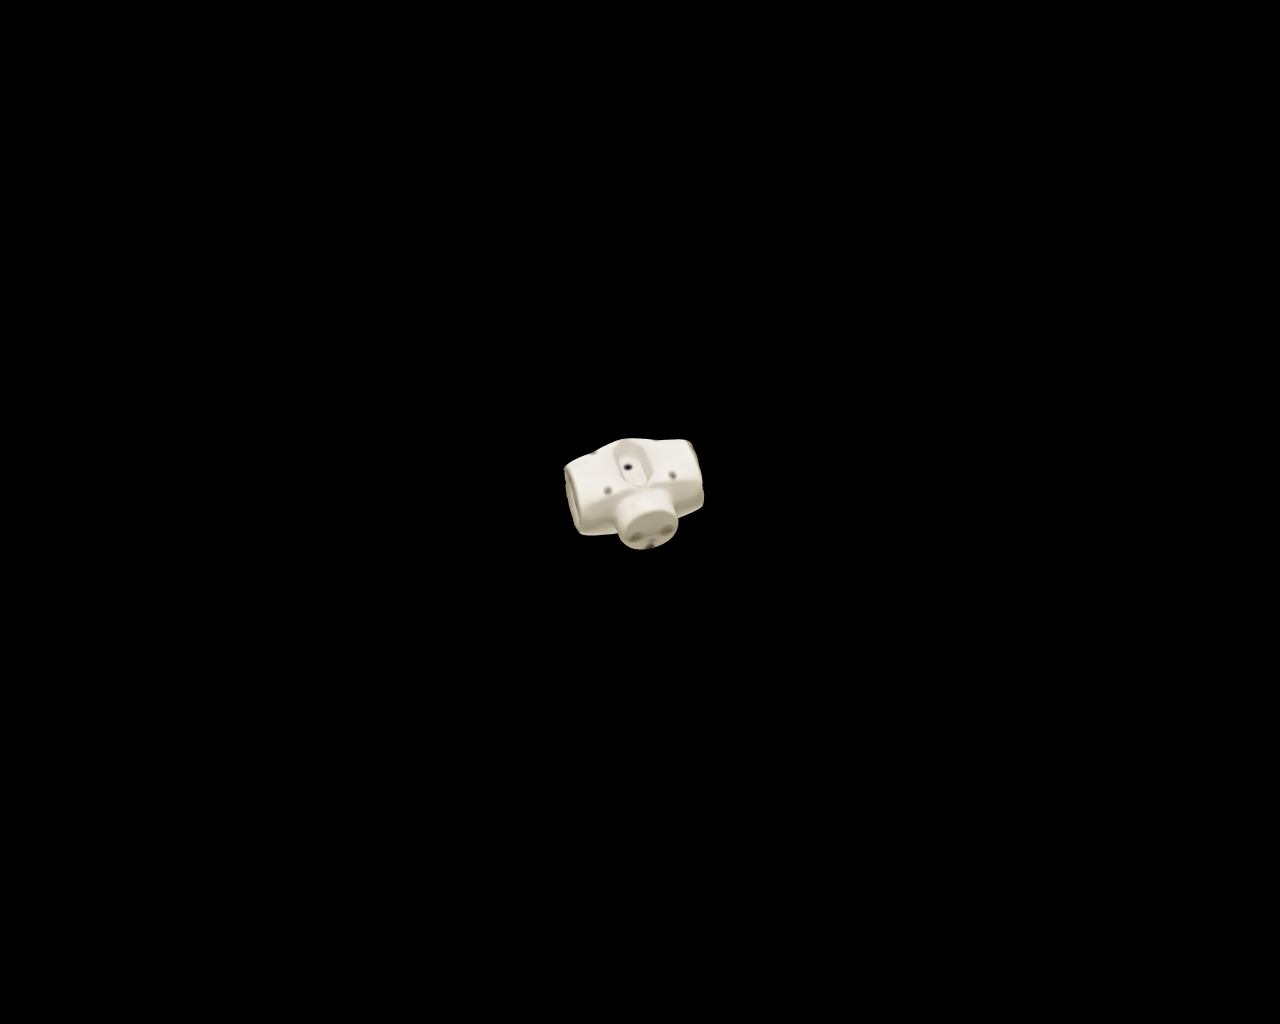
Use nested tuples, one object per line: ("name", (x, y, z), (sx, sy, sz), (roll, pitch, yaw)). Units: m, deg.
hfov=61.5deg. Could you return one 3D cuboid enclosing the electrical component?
("electrical component", (0.001, -0.003, 0.650), (0.077, 0.079, 0.043), (-12, -39, -10))
